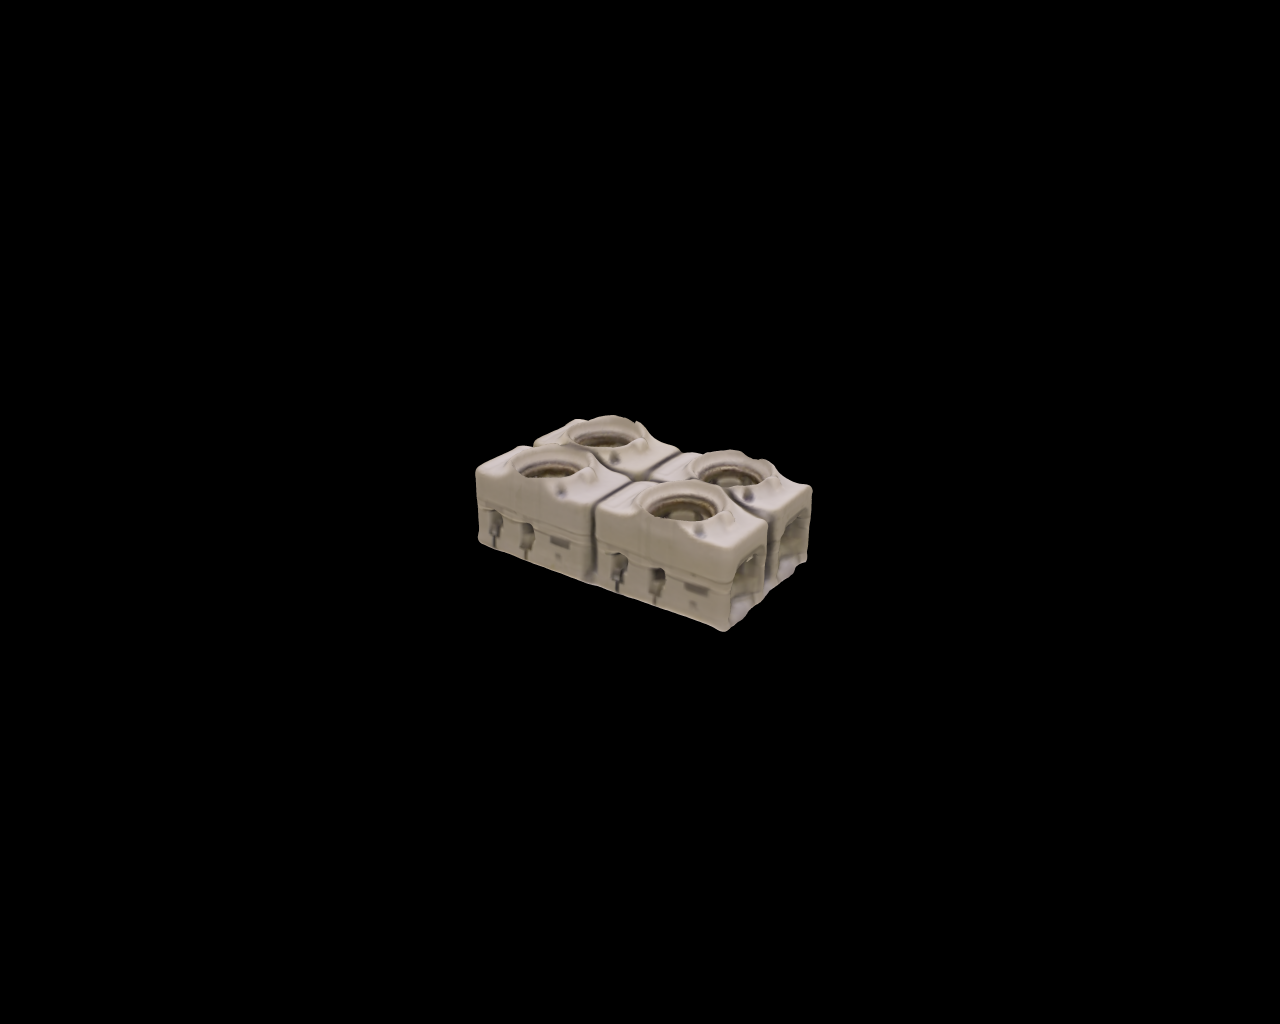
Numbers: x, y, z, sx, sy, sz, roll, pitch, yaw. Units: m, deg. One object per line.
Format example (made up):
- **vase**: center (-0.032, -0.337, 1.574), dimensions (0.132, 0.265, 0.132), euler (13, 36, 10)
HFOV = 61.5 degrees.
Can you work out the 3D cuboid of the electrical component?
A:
- **electrical component**: center (0.001, -0.003, 0.650), dimensions (0.186, 0.060, 0.106), euler (18, 32, 31)
